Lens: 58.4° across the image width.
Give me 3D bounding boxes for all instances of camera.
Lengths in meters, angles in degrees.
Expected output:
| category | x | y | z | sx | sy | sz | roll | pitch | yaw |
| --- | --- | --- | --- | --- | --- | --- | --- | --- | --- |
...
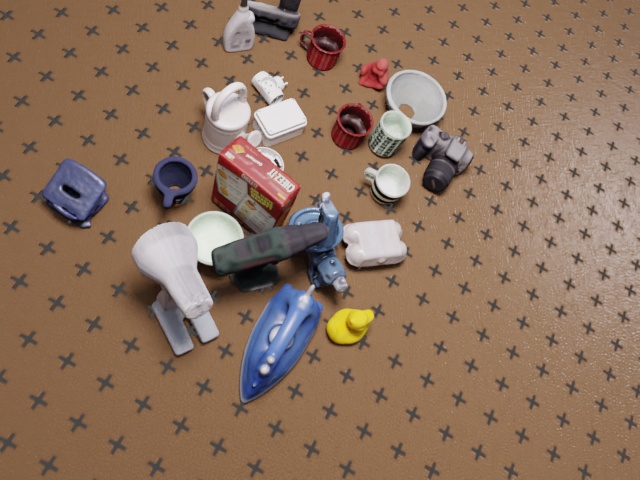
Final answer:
| category | x | y | z | sx | sy | sz | roll | pitch | yaw |
| --- | --- | --- | --- | --- | --- | --- | --- | --- | --- |
| camera | 0.302 | -0.202 | 1.439 | 0.143 | 0.100 | 0.137 | 33 | 64 | -1 |

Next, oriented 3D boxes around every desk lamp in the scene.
| category | x | y | z | sx | sy | sz | roll | pitch | yaw |
| --- | --- | --- | --- | --- | --- | --- | --- | --- | --- |
| desk lamp | -0.266 | 0.093 | 1.095 | 0.118 | 0.213 | 0.203 | -25 | 77 | -23 |

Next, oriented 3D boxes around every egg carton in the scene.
| category | x | y | z | sx | sy | sz | roll | pitch | yaw |
| --- | --- | --- | --- | --- | --- | --- | --- | --- | --- |
| egg carton | 0.125 | 0.009 | 1.321 | 0.150 | 0.069 | 0.107 | -6 | 71 | -18 |

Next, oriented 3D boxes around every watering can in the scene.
| category | x | y | z | sx | sy | sz | roll | pitch | yaw |
| --- | --- | --- | --- | --- | --- | --- | --- | --- | --- |
| watering can | -0.198 | -0.275 | 1.273 | 0.173 | 0.194 | 0.101 | 29 | 64 | -3 |

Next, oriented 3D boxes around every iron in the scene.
| category | x | y | z | sx | sy | sz | roll | pitch | yaw |
| --- | --- | --- | --- | --- | --- | --- | --- | --- | --- |
| iron | -0.080 | 0.203 | 1.145 | 0.118 | 0.141 | 0.258 | 30 | 64 | -2 |

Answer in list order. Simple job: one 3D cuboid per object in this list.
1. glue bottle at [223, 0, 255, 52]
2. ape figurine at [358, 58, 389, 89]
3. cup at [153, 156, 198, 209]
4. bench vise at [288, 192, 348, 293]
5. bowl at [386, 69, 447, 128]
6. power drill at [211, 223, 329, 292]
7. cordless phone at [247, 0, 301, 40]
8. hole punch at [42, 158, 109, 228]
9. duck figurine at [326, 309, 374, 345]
| category | x | y | z | sx | sy | sz | roll | pitch | yaw |
| --- | --- | --- | --- | --- | --- | --- | --- | --- | --- |
| glue bottle | -0.190 | -0.527 | 1.387 | 0.078 | 0.173 | 0.037 | -13 | 73 | -20 |
| ape figurine | 0.150 | -0.440 | 1.496 | 0.076 | 0.092 | 0.078 | -34 | 81 | -25 |
| cup | -0.313 | -0.107 | 1.227 | 0.092 | 0.095 | 0.118 | 13 | 66 | -10 |
| bench vise | 0.020 | -0.002 | 1.212 | 0.122 | 0.219 | 0.207 | -39 | 83 | -25 |
| bowl | 0.241 | -0.357 | 1.498 | 0.168 | 0.074 | 0.167 | 6 | 67 | -14 |
| power drill | -0.110 | 0.034 | 1.166 | 0.230 | 0.208 | 0.075 | -14 | 73 | -20 |
| cordless phone | -0.112 | -0.603 | 1.434 | 0.148 | 0.185 | 0.094 | 5 | 67 | -14 |
| hole punch | -0.498 | -0.095 | 1.171 | 0.108 | 0.091 | 0.101 | 33 | 64 | -1 |
| duck figurine | 0.069 | 0.179 | 1.228 | 0.105 | 0.086 | 0.077 | -19 | 75 | -22 |
